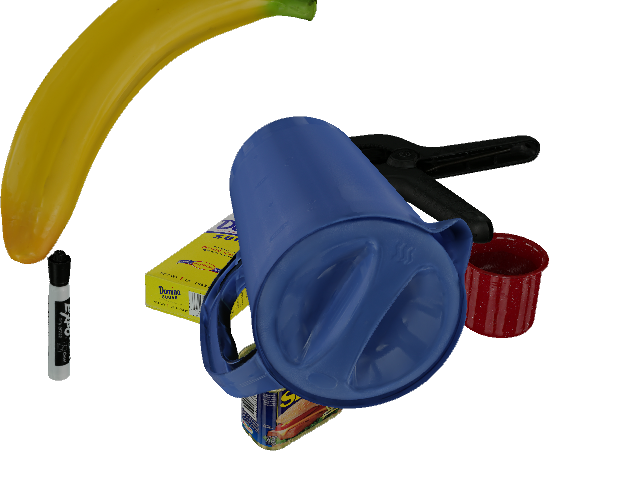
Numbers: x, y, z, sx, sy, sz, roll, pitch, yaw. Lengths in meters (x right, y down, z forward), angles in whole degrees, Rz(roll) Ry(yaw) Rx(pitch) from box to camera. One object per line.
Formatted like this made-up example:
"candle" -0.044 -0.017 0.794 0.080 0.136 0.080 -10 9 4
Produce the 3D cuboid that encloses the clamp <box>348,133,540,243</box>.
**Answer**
"clamp" 0.084 -0.064 0.943 0.210 0.036 0.164 14 35 27

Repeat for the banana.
"banana" -0.088 -0.075 0.497 0.070 0.197 0.037 35 -23 22

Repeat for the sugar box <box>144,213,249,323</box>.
"sugar box" -0.098 0.027 1.126 0.093 0.048 0.176 15 31 22

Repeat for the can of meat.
"can of meat" -0.022 0.125 0.935 0.101 0.084 0.057 -25 48 -30

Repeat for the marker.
"marker" -0.220 0.063 0.900 0.020 0.121 0.020 6 27 -3

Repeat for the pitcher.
"pitcher" -0.006 0.005 0.744 0.149 0.145 0.243 6 22 -15

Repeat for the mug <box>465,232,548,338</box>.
"mug" 0.186 0.043 1.134 0.093 0.081 0.117 -4 30 -10
